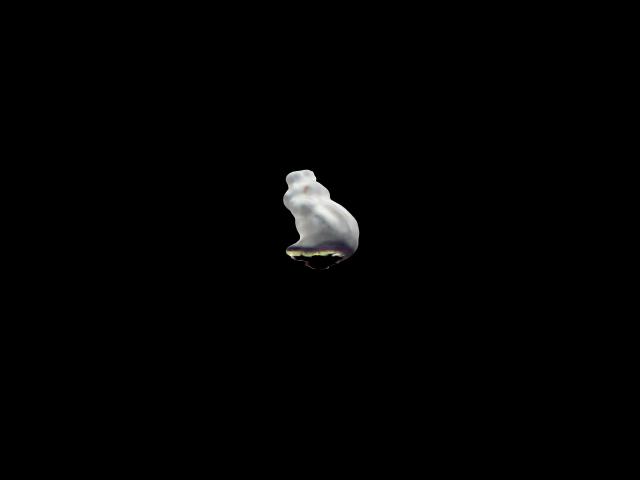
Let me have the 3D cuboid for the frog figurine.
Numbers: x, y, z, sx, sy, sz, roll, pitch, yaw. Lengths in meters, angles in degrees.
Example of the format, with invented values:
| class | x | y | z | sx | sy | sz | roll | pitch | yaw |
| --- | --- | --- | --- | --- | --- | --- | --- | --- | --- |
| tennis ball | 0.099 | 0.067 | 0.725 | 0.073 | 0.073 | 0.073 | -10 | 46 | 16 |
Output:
| class | x | y | z | sx | sy | sz | roll | pitch | yaw |
| --- | --- | --- | --- | --- | --- | --- | --- | --- | --- |
| frog figurine | 0.003 | -0.043 | 0.850 | 0.136 | 0.162 | 0.121 | 16 | -24 | -41 |
